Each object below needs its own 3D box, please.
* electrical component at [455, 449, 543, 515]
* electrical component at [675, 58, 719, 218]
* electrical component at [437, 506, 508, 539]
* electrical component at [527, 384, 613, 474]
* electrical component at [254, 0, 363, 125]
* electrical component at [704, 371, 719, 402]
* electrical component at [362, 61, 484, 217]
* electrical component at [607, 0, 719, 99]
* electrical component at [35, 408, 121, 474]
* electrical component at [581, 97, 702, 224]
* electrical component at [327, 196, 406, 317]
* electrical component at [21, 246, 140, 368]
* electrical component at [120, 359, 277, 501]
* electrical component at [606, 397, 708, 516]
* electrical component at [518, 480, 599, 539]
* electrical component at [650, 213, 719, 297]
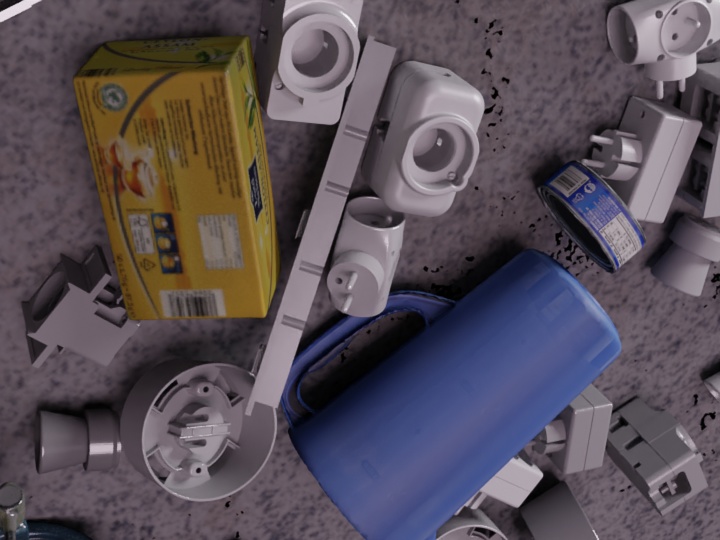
[{"bbox_3d":[0.095,0.175,0.907,0.083,0.047,0.075,29,103,-31],"label":"electrical component"},{"bbox_3d":[0.340,-0.111,0.843,0.186,0.060,0.105,-8,119,-17],"label":"electrical component"},{"bbox_3d":[0.085,0.257,0.936,0.099,0.064,0.099,-9,119,-17],"label":"electrical component"},{"bbox_3d":[0.165,0.135,0.912,0.077,0.047,0.065,-7,118,-20],"label":"electrical component"},{"bbox_3d":[-0.034,-0.143,0.685,0.050,0.055,0.089,2,115,-22],"label":"electrical component"},{"bbox_3d":[0.345,0.098,0.965,0.055,0.045,0.045,-42,123,3],"label":"electrical component"},{"bbox_3d":[0.044,-0.088,0.742,0.054,0.059,0.095,8,113,-24],"label":"electrical component"},{"bbox_3d":[0.225,-0.163,0.781,0.077,0.044,0.079,-19,122,-11],"label":"electrical component"},{"bbox_3d":[-0.201,0.121,0.766,0.055,0.045,0.045,1,116,-22],"label":"electrical component"},{"bbox_3d":[0.201,-0.085,0.811,0.076,0.047,0.083,6,114,-24],"label":"electrical component"},{"bbox_3d":[0.000,0.000,0.755,0.043,0.079,0.077,16,125,7],"label":"electrical component"},{"bbox_3d":[-0.187,0.030,0.725,0.064,0.042,0.081,35,101,-34],"label":"electrical component"},{"bbox_3d":[-0.118,0.112,0.767,0.099,0.064,0.099,-9,103,-44],"label":"electrical component"},{"bbox_3d":[0.256,0.158,0.936,0.056,0.089,0.050,-32,123,-3],"label":"electrical component"},{"bbox_3d":[0.177,0.247,0.945,0.060,0.108,0.108,-26,123,1],"label":"electrical component"},{"bbox_3d":[0.270,-0.012,0.878,0.045,0.045,0.055,15,110,-27],"label":"electrical component"}]
